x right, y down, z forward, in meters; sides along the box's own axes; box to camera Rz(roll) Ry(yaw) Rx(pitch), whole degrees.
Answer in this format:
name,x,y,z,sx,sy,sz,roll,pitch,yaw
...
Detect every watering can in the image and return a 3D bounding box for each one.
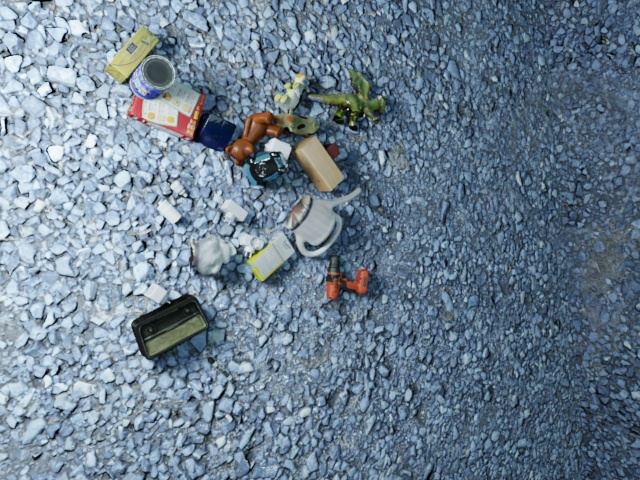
name,x,y,z,sx,sy,sz,roll,pitch,yaw
watering can,0.006,-0.101,2.012,0.222,0.105,0.348,34,87,-30

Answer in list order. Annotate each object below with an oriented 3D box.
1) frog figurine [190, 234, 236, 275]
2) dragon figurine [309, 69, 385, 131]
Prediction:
name,x,y,z,sx,sy,sz,roll,pitch,yaw
frog figurine,-0.362,0.051,1.771,0.159,0.121,0.139,0,71,-23
dragon figurine,0.131,-0.601,2.140,0.407,0.121,0.247,21,62,-34
